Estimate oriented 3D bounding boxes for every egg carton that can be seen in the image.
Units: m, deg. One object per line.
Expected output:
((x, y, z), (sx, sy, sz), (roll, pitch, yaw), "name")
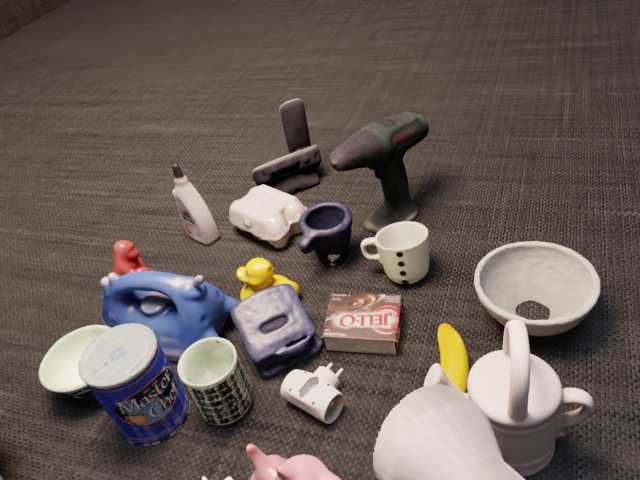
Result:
((-0.100, -0.046, 1.090), (0.149, 0.069, 0.107), (23, 51, 36), "egg carton")

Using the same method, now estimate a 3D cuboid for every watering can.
((0.207, 0.173, 0.638), (0.173, 0.194, 0.100), (-14, 39, -1), "watering can")

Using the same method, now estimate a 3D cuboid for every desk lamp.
((0.153, 0.264, 0.528), (0.118, 0.214, 0.202), (-30, 42, -19), "desk lamp")

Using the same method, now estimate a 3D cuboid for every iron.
((-0.263, 0.099, 0.902), (0.257, 0.142, 0.119), (3, 42, 19), "iron")

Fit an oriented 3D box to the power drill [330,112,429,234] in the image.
((0.112, -0.115, 1.002), (0.075, 0.209, 0.230), (22, 51, 36), "power drill")

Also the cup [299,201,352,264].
((0.009, 0.004, 0.979), (0.091, 0.095, 0.118), (16, 47, 31), "cup")

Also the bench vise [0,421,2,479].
((-0.448, 0.253, 0.705), (0.206, 0.220, 0.122), (21, 50, 35), "bench vise")

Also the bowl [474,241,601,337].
((0.306, 0.081, 0.818), (0.167, 0.075, 0.167), (-8, 39, 7), "bowl")

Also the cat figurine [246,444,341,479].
((-0.034, 0.272, 0.647), (0.127, 0.118, 0.067), (20, 50, 35), "cat figurine")

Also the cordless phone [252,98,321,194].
((-0.078, -0.190, 1.166), (0.148, 0.185, 0.094), (-26, 40, -15), "cordless phone")

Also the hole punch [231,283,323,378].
((-0.064, 0.131, 0.848), (0.109, 0.091, 0.100), (-25, 40, -14), "hole punch")

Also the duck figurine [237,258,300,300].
((-0.088, 0.068, 0.935), (0.104, 0.086, 0.077), (4, 42, 20), "duck figurine")

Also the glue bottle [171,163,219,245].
((-0.246, -0.071, 1.079), (0.077, 0.173, 0.037), (21, 50, 35), "glue bottle")

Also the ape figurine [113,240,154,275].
((-0.343, 0.040, 1.036), (0.076, 0.092, 0.077), (-18, 39, -5), "ape figurine")
